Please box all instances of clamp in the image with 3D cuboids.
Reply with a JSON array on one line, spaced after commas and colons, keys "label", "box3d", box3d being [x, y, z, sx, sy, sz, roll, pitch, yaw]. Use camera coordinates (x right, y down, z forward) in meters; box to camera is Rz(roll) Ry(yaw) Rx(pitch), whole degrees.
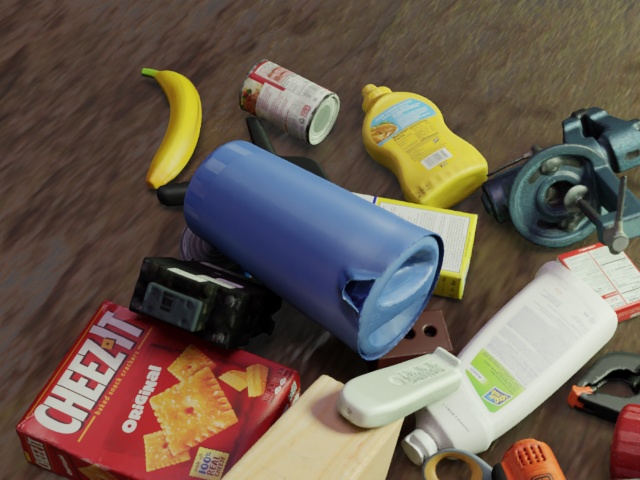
[{"label": "clamp", "box3d": [-0.058, -0.074, 1.189, 0.210, 0.036, 0.164, 15, 49, 32]}, {"label": "clamp", "box3d": [0.332, 0.148, 1.044, 0.171, 0.039, 0.120, -17, 48, -11]}]

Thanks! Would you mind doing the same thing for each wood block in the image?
[{"label": "wood block", "box3d": [-0.017, 0.213, 0.900, 0.090, 0.091, 0.205, 25, 32, 18]}]

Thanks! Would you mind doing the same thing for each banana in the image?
[{"label": "banana", "box3d": [-0.174, -0.138, 1.267, 0.070, 0.037, 0.198, -17, 49, 9]}]

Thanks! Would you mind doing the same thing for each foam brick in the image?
[{"label": "foam brick", "box3d": [0.086, 0.107, 1.061, 0.078, 0.051, 0.053, -7, 51, -7]}]

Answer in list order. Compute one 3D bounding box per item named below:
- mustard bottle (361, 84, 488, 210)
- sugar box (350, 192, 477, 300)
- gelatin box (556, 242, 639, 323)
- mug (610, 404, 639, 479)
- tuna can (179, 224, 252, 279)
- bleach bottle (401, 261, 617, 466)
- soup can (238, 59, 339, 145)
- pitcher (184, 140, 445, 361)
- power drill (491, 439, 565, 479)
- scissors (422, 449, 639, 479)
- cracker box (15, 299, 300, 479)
[{"label": "mustard bottle", "box3d": [0.104, -0.118, 1.240, 0.096, 0.058, 0.192, -31, 57, -8]}, {"label": "sugar box", "box3d": [0.074, 0.002, 1.151, 0.176, 0.048, 0.093, 10, 50, 11]}, {"label": "gelatin box", "box3d": [0.301, 0.047, 1.131, 0.073, 0.030, 0.089, -16, 53, -17]}, {"label": "mug", "box3d": [0.318, 0.193, 0.975, 0.082, 0.093, 0.117, 6, 8, 29]}, {"label": "tuna can", "box3d": [-0.105, 0.008, 1.133, 0.086, 0.033, 0.086, -5, 62, 9]}, {"label": "bleach bottle", "box3d": [0.173, 0.127, 1.041, 0.250, 0.068, 0.103, -35, 62, -24]}, {"label": "soup can", "box3d": [-0.036, -0.164, 1.269, 0.102, 0.068, 0.068, 29, 55, 20]}, {"label": "pitcher", "box3d": [-0.007, 0.001, 1.034, 0.243, 0.149, 0.144, 31, 59, 27]}, {"label": "power drill", "box3d": [0.127, 0.252, 0.851, 0.187, 0.057, 0.184, -12, 35, -3]}, {"label": "scissors", "box3d": [0.177, 0.210, 0.943, 0.202, 0.016, 0.096, -25, 72, 11]}, {"label": "cracker box", "box3d": [-0.146, 0.163, 0.995, 0.214, 0.072, 0.164, 19, 52, 14]}]
